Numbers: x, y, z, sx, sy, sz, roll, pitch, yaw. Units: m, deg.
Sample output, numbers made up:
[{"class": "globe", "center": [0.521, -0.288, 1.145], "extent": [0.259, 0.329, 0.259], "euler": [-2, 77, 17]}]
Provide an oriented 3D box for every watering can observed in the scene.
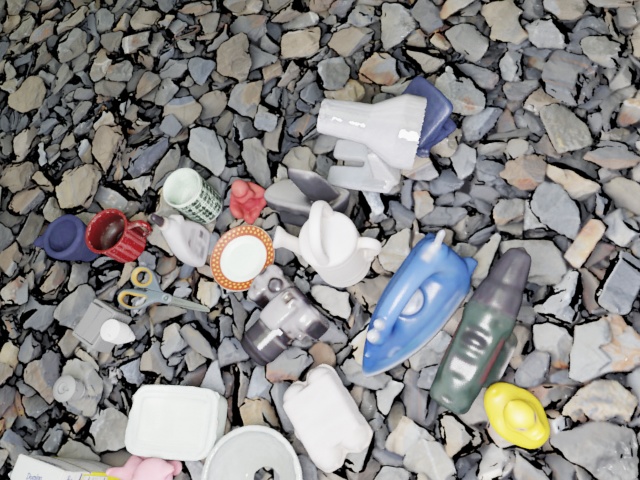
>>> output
[{"class": "watering can", "center": [0.008, 0.005, 0.939], "extent": [0.172, 0.194, 0.101], "euler": [-19, 65, 10]}]

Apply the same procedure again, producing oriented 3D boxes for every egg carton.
[{"class": "egg carton", "center": [0.009, 0.279, 0.901], "extent": [0.107, 0.069, 0.150], "euler": [-36, 63, 1]}]

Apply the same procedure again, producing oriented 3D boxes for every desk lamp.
[{"class": "desk lamp", "center": [0.089, -0.164, 0.970], "extent": [0.202, 0.214, 0.118], "euler": [7, 71, 20]}]

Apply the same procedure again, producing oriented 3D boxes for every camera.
[{"class": "camera", "center": [-0.081, 0.133, 0.970], "extent": [0.137, 0.101, 0.143], "euler": [-44, 63, -3]}]

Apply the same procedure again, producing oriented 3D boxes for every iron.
[{"class": "iron", "center": [0.133, 0.099, 0.892], "extent": [0.118, 0.142, 0.258], "euler": [33, 82, 26]}]

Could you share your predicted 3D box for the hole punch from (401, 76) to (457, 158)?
[{"class": "hole punch", "center": [0.181, -0.221, 1.032], "extent": [0.101, 0.091, 0.108], "euler": [-39, 63, 0]}]

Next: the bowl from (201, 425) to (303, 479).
[{"class": "bowl", "center": [-0.096, 0.377, 0.892], "extent": [0.167, 0.075, 0.167], "euler": [-6, 68, 15]}]

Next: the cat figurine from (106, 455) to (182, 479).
[{"class": "cat figurine", "center": [-0.283, 0.383, 0.925], "extent": [0.127, 0.118, 0.067], "euler": [2, 70, 18]}]

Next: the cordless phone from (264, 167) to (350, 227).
[{"class": "cordless phone", "center": [-0.037, -0.092, 0.997], "extent": [0.147, 0.185, 0.094], "euler": [10, 73, 21]}]

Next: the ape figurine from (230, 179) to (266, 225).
[{"class": "ape figurine", "center": [-0.141, -0.082, 1.078], "extent": [0.077, 0.092, 0.076], "euler": [-18, 65, 10]}]

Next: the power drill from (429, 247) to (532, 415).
[{"class": "power drill", "center": [0.232, 0.138, 0.808], "extent": [0.075, 0.209, 0.230], "euler": [25, 78, 25]}]

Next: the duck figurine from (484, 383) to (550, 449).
[{"class": "duck figurine", "center": [0.280, 0.248, 0.818], "extent": [0.077, 0.086, 0.104], "euler": [-42, 63, -2]}]

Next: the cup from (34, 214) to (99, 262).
[{"class": "cup", "center": [-0.501, 0.009, 1.154], "extent": [0.117, 0.095, 0.091], "euler": [-11, 66, 13]}]

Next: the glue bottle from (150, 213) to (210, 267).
[{"class": "glue bottle", "center": [-0.257, -0.011, 1.041], "extent": [0.037, 0.173, 0.078], "euler": [2, 70, 18]}]
